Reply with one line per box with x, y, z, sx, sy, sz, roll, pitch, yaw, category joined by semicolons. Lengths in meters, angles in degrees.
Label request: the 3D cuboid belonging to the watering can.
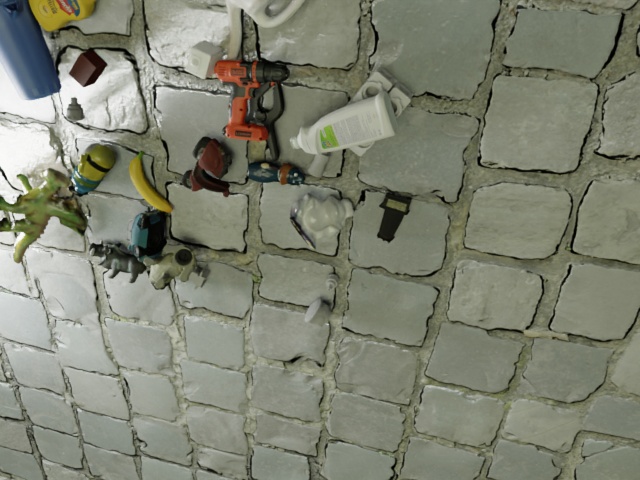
-0.163;-0.554;1.125;0.343;0.106;0.222;-29;108;39;watering can

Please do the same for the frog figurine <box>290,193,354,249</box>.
0.004;-0.069;1.378;0.160;0.123;0.137;-37;99;-7;frog figurine

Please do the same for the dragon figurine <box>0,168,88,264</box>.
-0.856;-0.063;1.615;0.243;0.125;0.401;15;125;-2;dragon figurine
